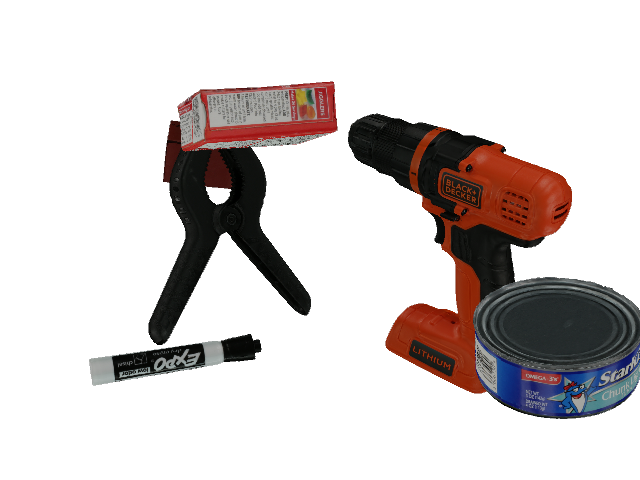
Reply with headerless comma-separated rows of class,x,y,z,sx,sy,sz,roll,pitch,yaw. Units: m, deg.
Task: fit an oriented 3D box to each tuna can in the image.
tuna can,0.122,0.055,0.552,0.086,0.034,0.086,-4,28,2

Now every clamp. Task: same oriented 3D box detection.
clamp,-0.080,-0.015,0.967,0.164,0.210,0.036,-1,1,-35

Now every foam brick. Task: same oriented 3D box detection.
foam brick,-0.129,-0.093,1.158,0.078,0.051,0.053,6,30,-6

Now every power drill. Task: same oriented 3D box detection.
power drill,0.092,0.008,0.797,0.185,0.188,0.057,26,39,37

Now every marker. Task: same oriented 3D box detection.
marker,-0.101,0.083,0.754,0.121,0.020,0.020,-8,2,-14

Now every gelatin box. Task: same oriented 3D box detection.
gelatin box,-0.037,-0.069,0.596,0.073,0.030,0.089,-6,3,-15
